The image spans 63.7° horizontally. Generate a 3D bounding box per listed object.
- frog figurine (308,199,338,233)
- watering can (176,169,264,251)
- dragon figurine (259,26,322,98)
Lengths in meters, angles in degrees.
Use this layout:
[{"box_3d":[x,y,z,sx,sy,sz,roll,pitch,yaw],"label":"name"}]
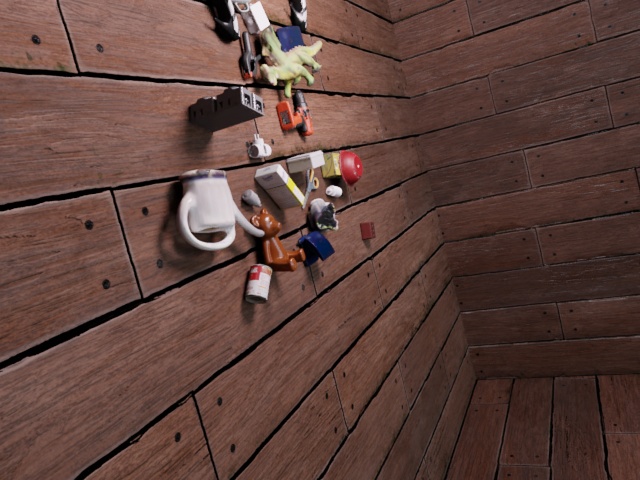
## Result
[{"box_3d":[0.006,-0.101,2.011,0.135,0.123,0.161,56,-2,-22],"label":"frog figurine"},{"box_3d":[-0.277,-0.086,1.428,0.349,0.103,0.225,-9,87,-62],"label":"watering can"},{"box_3d":[-0.117,-0.690,1.908,0.239,0.121,0.420,45,47,-35],"label":"dragon figurine"}]
